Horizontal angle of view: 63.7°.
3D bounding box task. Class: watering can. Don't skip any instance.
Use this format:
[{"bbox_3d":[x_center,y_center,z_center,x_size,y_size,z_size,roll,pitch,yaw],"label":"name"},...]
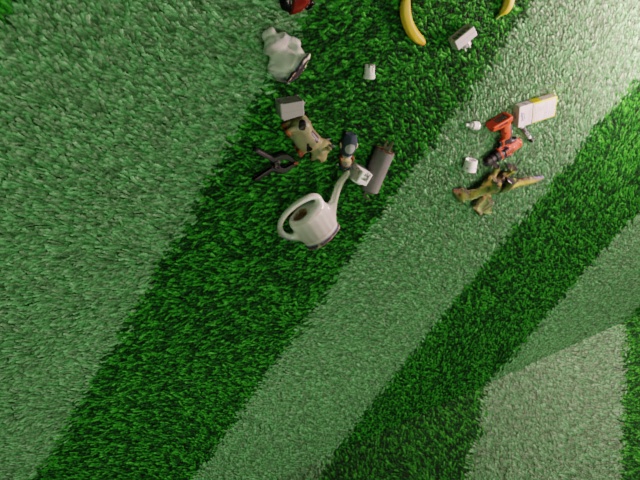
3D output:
[{"bbox_3d":[0.006,-0.097,1.925,0.348,0.106,0.220,-35,130,0],"label":"watering can"}]

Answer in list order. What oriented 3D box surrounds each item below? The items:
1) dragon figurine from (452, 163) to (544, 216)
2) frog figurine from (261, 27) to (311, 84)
[{"bbox_3d":[0.755,-0.203,2.217,0.410,0.125,0.237,4,137,-24],"label":"dragon figurine"},{"bbox_3d":[-0.119,-0.570,1.585,0.159,0.124,0.135,41,112,-1],"label":"frog figurine"}]
